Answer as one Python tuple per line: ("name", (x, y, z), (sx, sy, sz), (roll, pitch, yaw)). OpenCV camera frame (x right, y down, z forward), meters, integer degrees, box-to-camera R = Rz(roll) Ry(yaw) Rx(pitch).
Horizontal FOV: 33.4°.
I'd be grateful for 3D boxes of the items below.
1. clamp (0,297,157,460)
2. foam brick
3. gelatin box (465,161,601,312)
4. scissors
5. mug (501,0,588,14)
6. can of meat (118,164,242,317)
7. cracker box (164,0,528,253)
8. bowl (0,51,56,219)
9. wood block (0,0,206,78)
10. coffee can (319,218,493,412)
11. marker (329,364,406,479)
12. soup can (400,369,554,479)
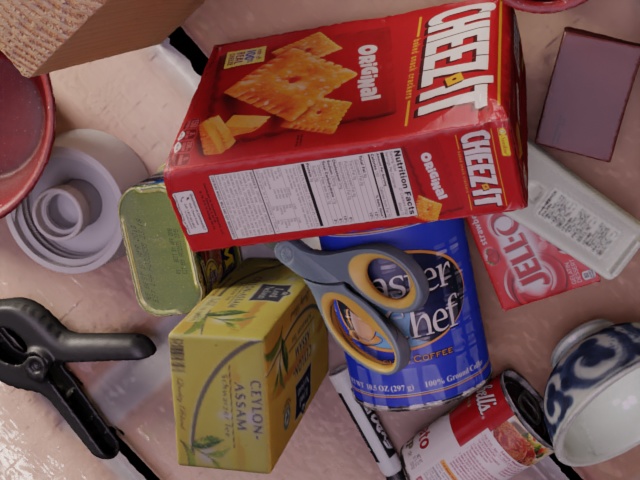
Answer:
("clamp", (-0.213, 0.090, 0.862), (0.171, 0.039, 0.120), (34, 110, 2))
("foam brick", (0.177, -0.098, 0.708), (0.053, 0.051, 0.078), (16, 109, 9))
("gelatin box", (0.149, -0.002, 0.753), (0.073, 0.030, 0.089), (-19, 100, 18))
("scissors", (-0.005, 0.001, 0.702), (0.202, 0.016, 0.096), (49, 128, 12))
("mug", (0.132, -0.195, 0.674), (0.117, 0.081, 0.093), (12, 108, 10))
("can of meat", (-0.103, -0.003, 0.785), (0.057, 0.083, 0.102), (-7, 104, 16))
("cracker box", (0.021, -0.079, 0.686), (0.214, 0.164, 0.072), (-8, 127, 16))
("bowl", (-0.250, -0.089, 0.764), (0.162, 0.055, 0.162), (1, 95, 15))
("wood block", (-0.139, -0.176, 0.678), (0.091, 0.206, 0.090), (-39, 94, 20))
("coffee can", (0.058, 0.035, 0.747), (0.103, 0.102, 0.140), (-9, 103, 16))
("marker", (0.042, 0.153, 0.830), (0.020, 0.020, 0.121), (-25, 99, 19))
("soup can", (0.118, 0.151, 0.786), (0.102, 0.068, 0.068), (-40, 94, 21))
